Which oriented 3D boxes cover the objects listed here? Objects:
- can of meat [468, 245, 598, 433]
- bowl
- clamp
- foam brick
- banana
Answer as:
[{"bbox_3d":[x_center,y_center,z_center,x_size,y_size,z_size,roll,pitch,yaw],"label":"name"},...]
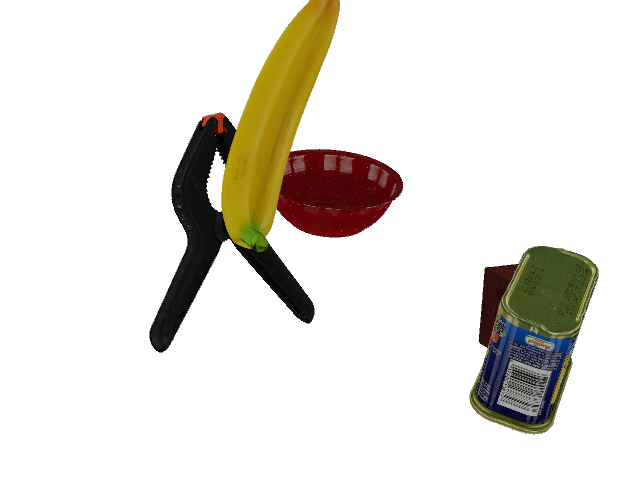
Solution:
[{"bbox_3d":[0.143,0.062,0.709,0.057,0.084,0.102,19,35,14],"label":"can of meat"},{"bbox_3d":[0.010,-0.048,1.203,0.162,0.055,0.162,5,27,-3],"label":"bowl"},{"bbox_3d":[-0.077,-0.008,0.964,0.164,0.210,0.036,0,1,-33],"label":"clamp"},{"bbox_3d":[0.183,0.066,0.988,0.051,0.078,0.053,-6,19,-25],"label":"foam brick"},{"bbox_3d":[-0.028,-0.071,0.693,0.037,0.197,0.070,30,-30,-32],"label":"banana"}]
